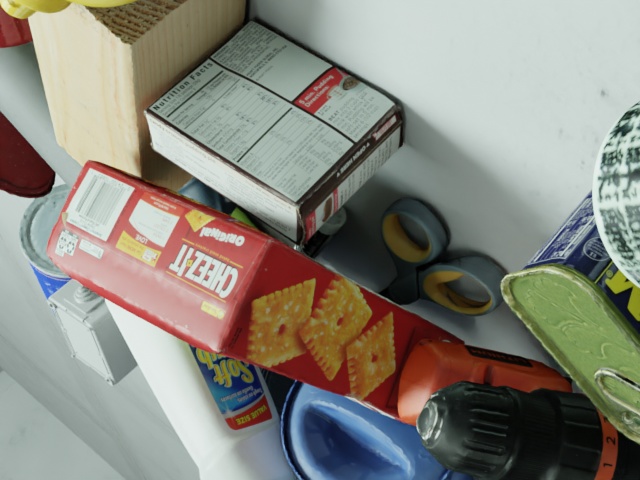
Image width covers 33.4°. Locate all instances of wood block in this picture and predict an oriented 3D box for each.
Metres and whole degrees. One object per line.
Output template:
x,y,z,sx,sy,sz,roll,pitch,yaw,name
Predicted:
-0.108,-0.110,0.638,0.090,0.090,0.206,41,158,11,wood block

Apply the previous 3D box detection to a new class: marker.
-0.005,0.001,0.752,0.020,0.020,0.121,44,159,2,marker

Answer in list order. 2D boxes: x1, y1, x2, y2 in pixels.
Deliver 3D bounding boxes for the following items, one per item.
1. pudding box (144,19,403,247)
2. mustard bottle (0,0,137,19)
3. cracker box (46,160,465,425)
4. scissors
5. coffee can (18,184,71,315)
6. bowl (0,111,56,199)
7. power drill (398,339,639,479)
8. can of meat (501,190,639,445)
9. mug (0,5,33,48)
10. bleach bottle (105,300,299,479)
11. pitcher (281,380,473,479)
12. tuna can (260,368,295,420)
-0.025,-0.061,0.580,0.114,0.090,0.039,33,154,25,pudding box
-0.091,-0.159,0.464,0.096,0.058,0.192,48,131,-7,mustard bottle
-0.036,0.038,0.651,0.164,0.072,0.213,22,175,40,cracker box
0.047,0.018,0.694,0.096,0.016,0.202,52,157,-15,scissors
-0.242,0.020,1.091,0.103,0.102,0.140,38,158,16,coffee can
-0.268,-0.114,0.901,0.162,0.055,0.162,46,-163,-19,bowl
0.108,0.096,0.554,0.184,0.057,0.188,16,180,-18,power drill
0.141,0.023,0.447,0.102,0.083,0.058,48,158,-9,can of meat
-0.197,-0.172,0.614,0.117,0.093,0.081,39,156,16,mug
-0.078,0.122,0.833,0.102,0.068,0.251,12,-145,-48,bleach bottle
0.056,0.178,0.839,0.145,0.149,0.243,10,149,19,pitcher
-0.028,0.115,0.906,0.034,0.086,0.086,21,148,50,tuna can
